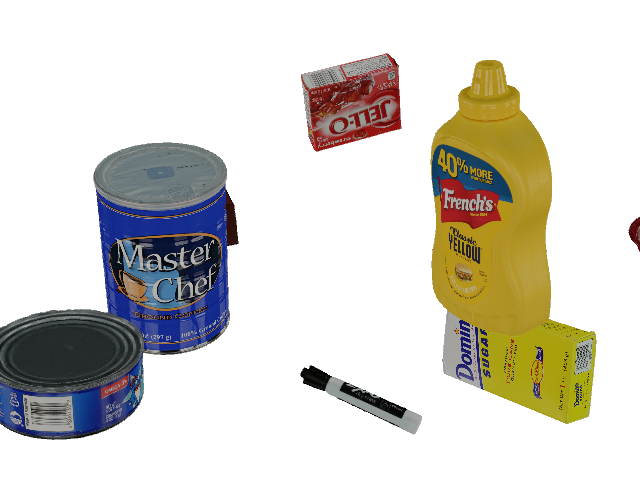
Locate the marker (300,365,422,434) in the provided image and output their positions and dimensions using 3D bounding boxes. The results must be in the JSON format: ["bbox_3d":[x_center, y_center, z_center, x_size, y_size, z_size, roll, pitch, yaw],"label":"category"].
[{"bbox_3d":[0.036,0.147,0.997,0.121,0.020,0.020,23,6,15],"label":"marker"}]

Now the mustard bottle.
[{"bbox_3d":[0.119,-0.033,0.750,0.058,0.192,0.096,-21,32,-29],"label":"mustard bottle"}]

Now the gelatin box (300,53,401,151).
[{"bbox_3d":[0.030,-0.129,0.998,0.089,0.073,0.030,-15,45,-8],"label":"gelatin box"}]

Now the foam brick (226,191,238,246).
[{"bbox_3d":[-0.138,-0.023,1.211,0.078,0.053,0.051,-10,29,-11],"label":"foam brick"}]

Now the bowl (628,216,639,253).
[{"bbox_3d":[0.405,0.016,1.117,0.162,0.055,0.162,-3,23,1],"label":"bowl"}]

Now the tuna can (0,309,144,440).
[{"bbox_3d":[-0.139,0.072,0.584,0.086,0.034,0.086,2,24,-1],"label":"tuna can"}]

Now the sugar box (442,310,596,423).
[{"bbox_3d":[0.208,0.122,1.143,0.048,0.093,0.177,-8,16,-41],"label":"sugar box"}]

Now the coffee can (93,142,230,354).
[{"bbox_3d":[-0.125,0.006,0.861,0.103,0.140,0.103,1,31,-1],"label":"coffee can"}]
